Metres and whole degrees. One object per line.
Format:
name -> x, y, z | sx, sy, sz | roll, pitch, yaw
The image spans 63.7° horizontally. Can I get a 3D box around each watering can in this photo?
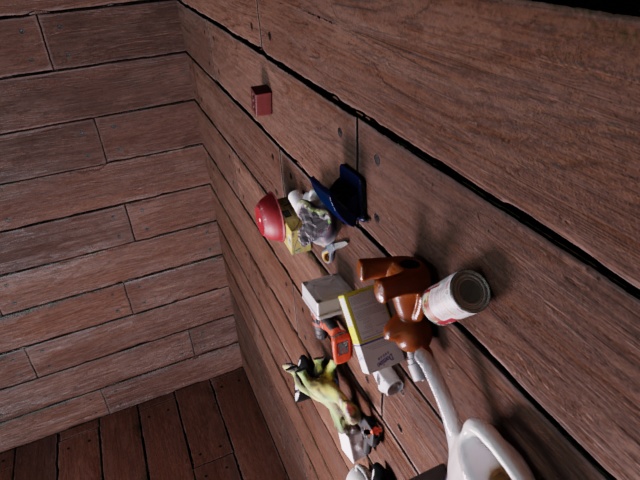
watering can -> 0.250, 0.359, 0.836 | 0.354, 0.104, 0.219 | -125, 26, -44

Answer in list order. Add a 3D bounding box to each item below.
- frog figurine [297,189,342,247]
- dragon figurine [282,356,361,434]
frog figurine -> 0.004, -0.064, 1.280 | 0.162, 0.122, 0.136 | -53, -55, -67
dragon figurine -> 0.007, 0.476, 1.549 | 0.243, 0.123, 0.406 | 66, 156, 3
